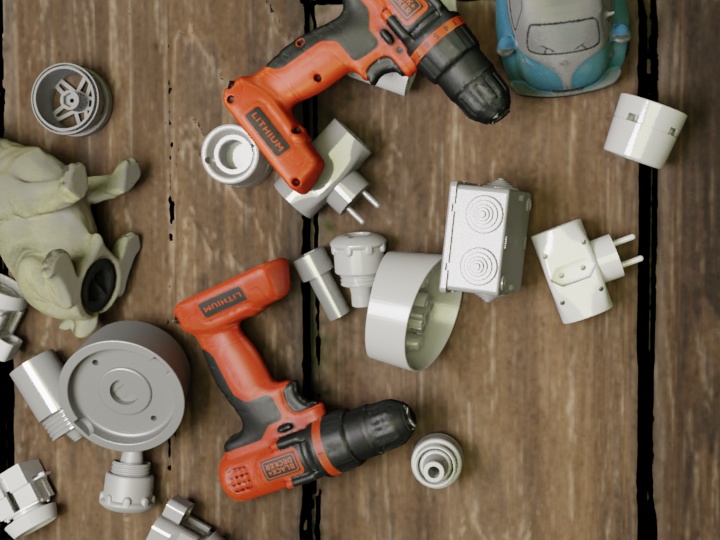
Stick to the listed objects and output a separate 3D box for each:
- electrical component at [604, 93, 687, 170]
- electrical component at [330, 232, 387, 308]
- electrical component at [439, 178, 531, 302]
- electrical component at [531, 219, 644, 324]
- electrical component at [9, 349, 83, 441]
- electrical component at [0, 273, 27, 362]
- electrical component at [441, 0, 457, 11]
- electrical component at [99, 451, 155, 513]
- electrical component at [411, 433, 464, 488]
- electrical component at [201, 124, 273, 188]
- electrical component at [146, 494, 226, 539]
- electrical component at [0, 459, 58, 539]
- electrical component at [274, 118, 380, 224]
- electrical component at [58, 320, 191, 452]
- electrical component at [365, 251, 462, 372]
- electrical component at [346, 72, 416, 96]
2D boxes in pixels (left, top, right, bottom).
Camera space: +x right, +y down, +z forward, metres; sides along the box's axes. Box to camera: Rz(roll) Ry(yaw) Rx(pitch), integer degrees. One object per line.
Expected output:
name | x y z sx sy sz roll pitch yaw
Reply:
electrical component | 0.228 -0.111 0.866 0.055 0.055 0.047 21 99 7
electrical component | 0.000 0.000 0.910 0.048 0.048 0.062 -2 101 8
electrical component | 0.103 -0.024 0.867 0.048 0.100 0.099 7 94 20
electrical component | 0.191 -0.005 0.882 0.079 0.043 0.077 -21 90 9
electrical component | -0.270 0.115 0.954 0.043 0.043 0.081 -33 88 8
electrical component | -0.330 0.036 0.951 0.078 0.058 0.057 30 100 6
electrical component | 0.051 -0.226 0.889 0.055 0.045 0.045 -4 93 8
electrical component | -0.203 0.181 0.948 0.048 0.048 0.062 6 87 8
electrical component | 0.064 0.162 0.899 0.043 0.062 0.043 0 93 8
electrical component | -0.105 -0.098 0.917 0.055 0.047 0.055 0 93 8
electrical component | -0.154 0.245 0.938 0.057 0.058 0.078 27 96 9
electrical component | -0.302 0.206 0.963 0.066 0.048 0.055 -32 81 9
electrical component | -0.018 -0.073 0.907 0.079 0.044 0.077 44 98 4
electrical component | -0.198 0.095 0.929 0.108 0.060 0.108 2 114 4
electrical component | 0.042 0.032 0.880 0.064 0.099 0.099 10 94 14
electrical component | 0.007 -0.179 0.898 0.081 0.043 0.043 21 96 6
